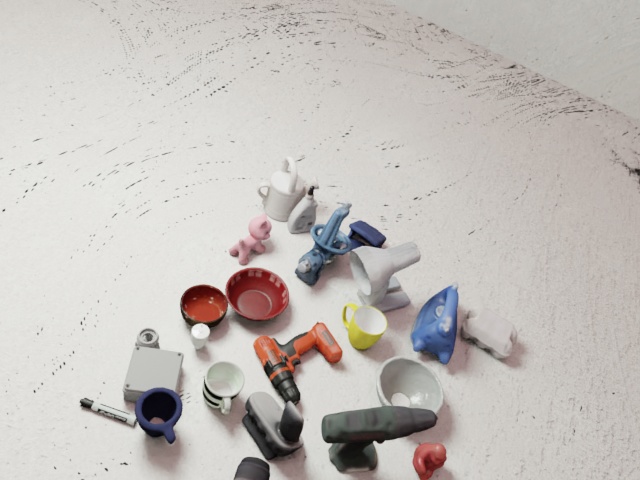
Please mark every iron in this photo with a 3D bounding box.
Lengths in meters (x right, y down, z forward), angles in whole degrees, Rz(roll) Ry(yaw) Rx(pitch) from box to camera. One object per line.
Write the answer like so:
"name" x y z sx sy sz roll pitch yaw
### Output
"iron" 0.328 0.190 1.508 0.118 0.141 0.258 23 46 2

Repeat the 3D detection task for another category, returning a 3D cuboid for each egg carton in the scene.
"egg carton" 0.458 0.249 1.551 0.150 0.069 0.107 32 47 10

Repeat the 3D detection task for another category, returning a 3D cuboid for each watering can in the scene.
"watering can" -0.090 -0.156 1.636 0.173 0.194 0.100 -22 59 -33

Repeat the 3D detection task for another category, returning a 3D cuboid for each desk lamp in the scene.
"desk lamp" 0.163 0.091 1.489 0.204 0.213 0.117 -11 54 -27

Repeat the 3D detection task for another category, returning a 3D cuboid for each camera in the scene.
"camera" -0.124 0.496 1.102 0.143 0.101 0.137 18 46 -3

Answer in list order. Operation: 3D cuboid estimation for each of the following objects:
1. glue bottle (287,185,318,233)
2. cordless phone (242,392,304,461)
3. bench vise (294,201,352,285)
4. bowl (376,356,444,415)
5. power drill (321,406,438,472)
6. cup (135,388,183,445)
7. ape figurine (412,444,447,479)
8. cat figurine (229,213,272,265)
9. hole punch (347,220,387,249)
"glue bottle" -0.039 -0.089 1.608 0.078 0.173 0.037 -7 52 -24
"cordless phone" -0.085 0.358 1.181 0.094 0.185 0.147 -28 63 -36
"bench vise" 0.025 0.010 1.509 0.121 0.219 0.207 21 46 0
"bowl" 0.202 0.364 1.354 0.167 0.074 0.167 10 47 -11
"power drill" 0.105 0.407 1.188 0.230 0.208 0.075 4 48 -16
"cup" -0.320 0.368 1.152 0.092 0.095 0.117 -17 57 -31
"ape figurine" 0.246 0.477 1.255 0.078 0.092 0.076 4 48 -16
"cat figurine" -0.177 -0.013 1.530 0.067 0.118 0.128 38 48 16
"hole punch" 0.133 -0.013 1.658 0.108 0.091 0.101 35 48 13
